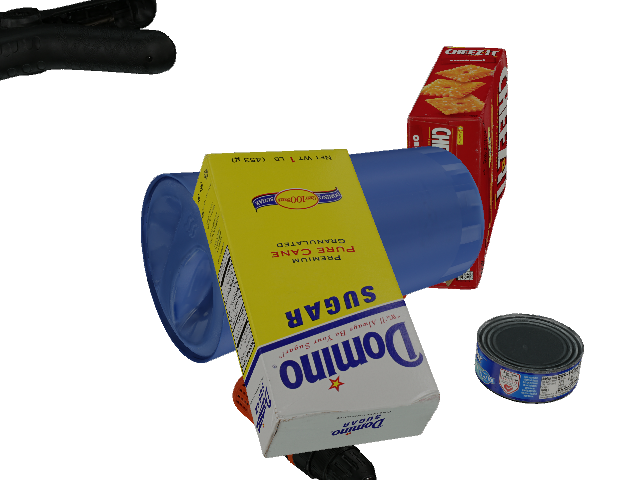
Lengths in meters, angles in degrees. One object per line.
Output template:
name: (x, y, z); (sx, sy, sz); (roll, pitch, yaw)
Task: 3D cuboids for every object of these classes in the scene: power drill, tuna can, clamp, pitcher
power drill: (0.007, 0.115, 0.954); (0.057, 0.188, 0.185); (10, 16, -46)
tuna can: (0.169, 0.096, 0.870); (0.086, 0.034, 0.086); (1, 28, -1)
clamp: (-0.172, -0.124, 0.649); (0.171, 0.039, 0.120); (-2, 22, -4)
pitcher: (-0.007, 0.001, 0.801); (0.242, 0.145, 0.149); (-12, 37, -30)

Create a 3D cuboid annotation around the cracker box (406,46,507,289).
cracker box: (0.132, -0.074, 1.000); (0.072, 0.164, 0.213); (4, 27, 15)

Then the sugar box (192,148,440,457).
sugar box: (-0.006, 0.028, 0.593); (0.093, 0.176, 0.048); (-5, -38, -21)
